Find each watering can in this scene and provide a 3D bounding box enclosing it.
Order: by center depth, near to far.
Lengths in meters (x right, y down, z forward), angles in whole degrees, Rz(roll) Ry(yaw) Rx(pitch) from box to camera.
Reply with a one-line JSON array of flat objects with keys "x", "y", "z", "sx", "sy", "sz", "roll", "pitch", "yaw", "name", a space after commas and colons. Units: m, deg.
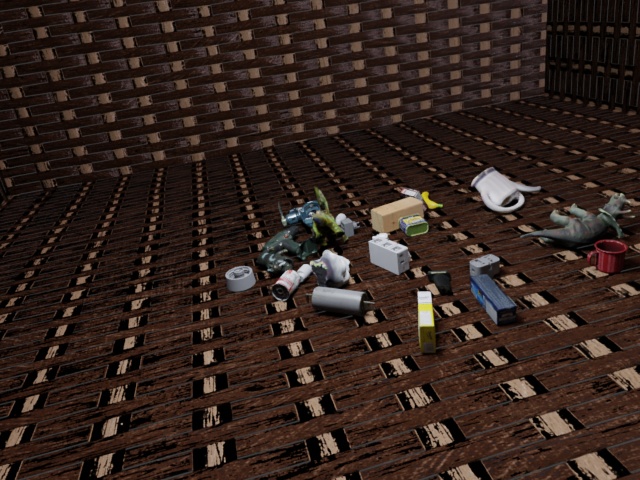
[{"x": 0.805, "y": -0.226, "z": 2.247, "sx": 0.351, "sy": 0.101, "sz": 0.227, "roll": -25, "pitch": 62, "yaw": -35, "name": "watering can"}]

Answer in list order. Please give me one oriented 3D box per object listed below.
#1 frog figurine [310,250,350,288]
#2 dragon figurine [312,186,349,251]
[{"x": 0.059, "y": 0.096, "z": 1.815, "sx": 0.161, "sy": 0.120, "sz": 0.139, "roll": -17, "pitch": 57, "yaw": -39, "name": "frog figurine"}, {"x": 0.006, "y": -0.103, "z": 2.054, "sx": 0.122, "sy": 0.403, "sz": 0.247, "roll": -22, "pitch": 63, "yaw": 5, "name": "dragon figurine"}]
